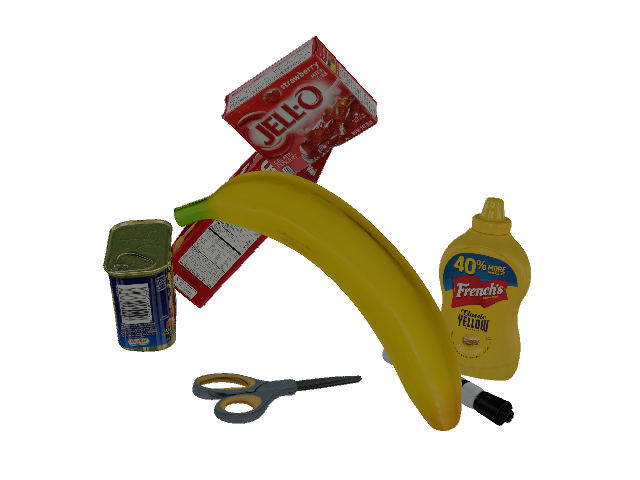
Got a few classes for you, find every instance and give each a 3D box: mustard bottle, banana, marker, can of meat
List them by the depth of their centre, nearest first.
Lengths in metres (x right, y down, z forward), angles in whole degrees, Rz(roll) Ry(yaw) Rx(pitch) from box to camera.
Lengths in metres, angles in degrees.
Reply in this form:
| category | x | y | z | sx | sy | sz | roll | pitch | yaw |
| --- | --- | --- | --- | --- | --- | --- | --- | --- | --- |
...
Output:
| category | x | y | z | sx | sy | sz | roll | pitch | yaw |
| --- | --- | --- | --- | --- | --- | --- | --- | --- | --- |
| banana | 0.015 | 0.021 | 0.586 | 0.198 | 0.070 | 0.037 | 40 | 33 | 1 |
| marker | 0.095 | 0.106 | 0.801 | 0.020 | 0.020 | 0.121 | 0 | 19 | -45 |
| can of meat | -0.159 | 0.041 | 0.964 | 0.057 | 0.084 | 0.102 | -4 | 27 | -4 |
| mustard bottle | 0.173 | 0.049 | 1.136 | 0.096 | 0.192 | 0.058 | 12 | 17 | 21 |

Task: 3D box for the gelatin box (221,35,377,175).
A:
| category | x | y | z | sx | sy | sz | roll | pitch | yaw |
| --- | --- | --- | --- | --- | --- | --- | --- | --- | --- |
| gelatin box | -0.015 | -0.094 | 0.771 | 0.089 | 0.030 | 0.073 | -30 | -55 | 26 |

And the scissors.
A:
| category | x | y | z | sx | sy | sz | roll | pitch | yaw |
| --- | --- | --- | --- | --- | --- | --- | --- | --- | --- |
| scissors | -0.041 | 0.174 | 1.189 | 0.201 | 0.016 | 0.096 | 3 | 24 | -13 |

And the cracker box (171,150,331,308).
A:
| category | x | y | z | sx | sy | sz | roll | pitch | yaw |
| --- | --- | --- | --- | --- | --- | --- | --- | --- | --- |
| cracker box | -0.080 | -0.045 | 1.215 | 0.072 | 0.214 | 0.164 | 39 | 27 | -9 |
